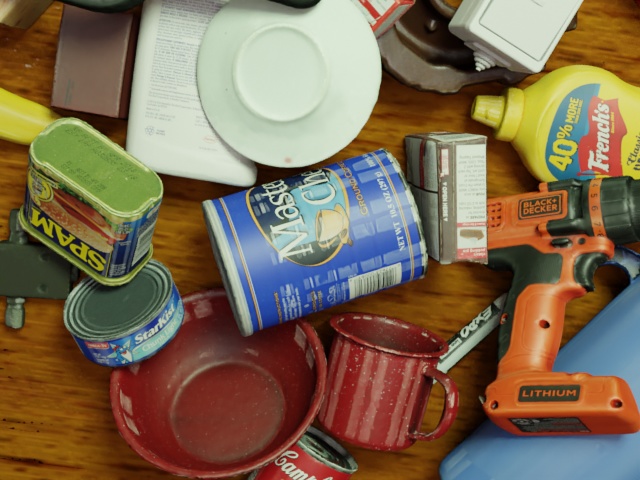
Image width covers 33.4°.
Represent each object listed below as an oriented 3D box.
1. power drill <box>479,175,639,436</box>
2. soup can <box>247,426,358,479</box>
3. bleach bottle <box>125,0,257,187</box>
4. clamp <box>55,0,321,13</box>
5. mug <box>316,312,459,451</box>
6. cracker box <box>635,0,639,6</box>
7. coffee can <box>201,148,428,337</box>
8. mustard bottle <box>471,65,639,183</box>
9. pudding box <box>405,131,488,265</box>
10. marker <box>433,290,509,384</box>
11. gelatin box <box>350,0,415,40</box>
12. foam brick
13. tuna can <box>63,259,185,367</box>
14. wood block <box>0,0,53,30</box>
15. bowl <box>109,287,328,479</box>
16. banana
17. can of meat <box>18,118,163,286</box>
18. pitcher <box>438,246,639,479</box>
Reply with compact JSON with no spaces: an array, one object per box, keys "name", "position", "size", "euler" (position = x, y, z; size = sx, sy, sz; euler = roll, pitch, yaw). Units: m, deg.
[{"name":"power drill","position":[0.188,0.042,0.759],"size":[0.185,0.057,0.187],"euler":[-9,59,31]},{"name":"soup can","position":[-0.026,0.200,0.832],"size":[0.068,0.068,0.102],"euler":[32,96,-6]},{"name":"bleach bottle","position":[-0.078,-0.170,0.786],"size":[0.102,0.068,0.251],"euler":[9,94,-5]},{"name":"clamp","position":[-0.107,-0.198,0.701],"size":[0.210,0.036,0.164],"euler":[-25,93,1]},{"name":"mug","position":[0.053,0.112,0.807],"size":[0.117,0.093,0.081],"euler":[21,104,34]},{"name":"cracker box","position":[0.262,-0.282,0.782],"size":[0.164,0.072,0.213],"euler":[-42,98,3]},{"name":"coffee can","position":[-0.005,0.001,0.781],"size":[0.140,0.103,0.103],"euler":[-17,98,-8]},{"name":"mustard bottle","position":[0.209,-0.081,0.811],"size":[0.191,0.058,0.096],"euler":[12,109,-3]},{"name":"pudding box","position":[0.091,-0.033,0.785],"size":[0.039,0.113,0.090],"euler":[-4,98,-6]},{"name":"marker","position":[0.129,0.068,0.846],"size":[0.121,0.020,0.020],"euler":[-41,97,3]},{"name":"gelatin box","position":[0.012,-0.164,0.749],"size":[0.073,0.030,0.089],"euler":[51,120,9]},{"name":"foam brick","position":[-0.165,-0.131,0.791],"size":[0.053,0.051,0.078],"euler":[10,95,-1]},{"name":"tuna can","position":[-0.146,0.054,0.798],"size":[0.086,0.086,0.034],"euler":[-19,129,0]},{"name":"wood block","position":[-0.181,-0.256,0.756],"size":[0.091,0.090,0.206],"euler":[43,94,-7]},{"name":"bowl","position":[-0.073,0.116,0.801],"size":[0.162,0.162,0.055],"euler":[-10,142,-2]},{"name":"banana","position":[-0.272,-0.131,0.793],"size":[0.069,0.037,0.198],"euler":[-41,97,3]},{"name":"can of meat","position":[-0.165,-0.028,0.773],"size":[0.102,0.084,0.057],"euler":[34,52,7]},{"name":"pitcher","position":[0.204,0.131,0.810],"size":[0.243,0.149,0.145],"euler":[-41,126,6]}]
